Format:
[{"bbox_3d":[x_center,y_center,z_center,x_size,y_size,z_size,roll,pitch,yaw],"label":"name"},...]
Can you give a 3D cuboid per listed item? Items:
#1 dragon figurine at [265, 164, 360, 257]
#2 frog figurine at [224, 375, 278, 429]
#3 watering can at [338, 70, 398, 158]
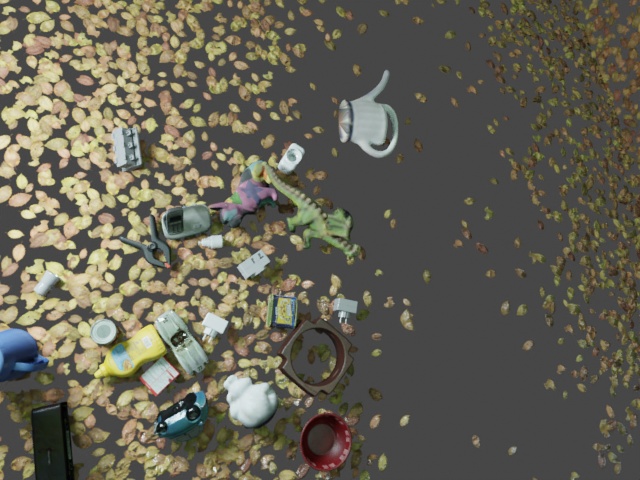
[{"bbox_3d":[0.005,-0.080,1.594,0.403,0.242,0.124,55,53,-34],"label":"dragon figurine"},{"bbox_3d":[-0.201,0.455,1.483,0.137,0.123,0.158,-32,100,-3],"label":"frog figurine"},{"bbox_3d":[0.171,-0.459,1.848,0.224,0.103,0.352,2,75,-17],"label":"watering can"}]
